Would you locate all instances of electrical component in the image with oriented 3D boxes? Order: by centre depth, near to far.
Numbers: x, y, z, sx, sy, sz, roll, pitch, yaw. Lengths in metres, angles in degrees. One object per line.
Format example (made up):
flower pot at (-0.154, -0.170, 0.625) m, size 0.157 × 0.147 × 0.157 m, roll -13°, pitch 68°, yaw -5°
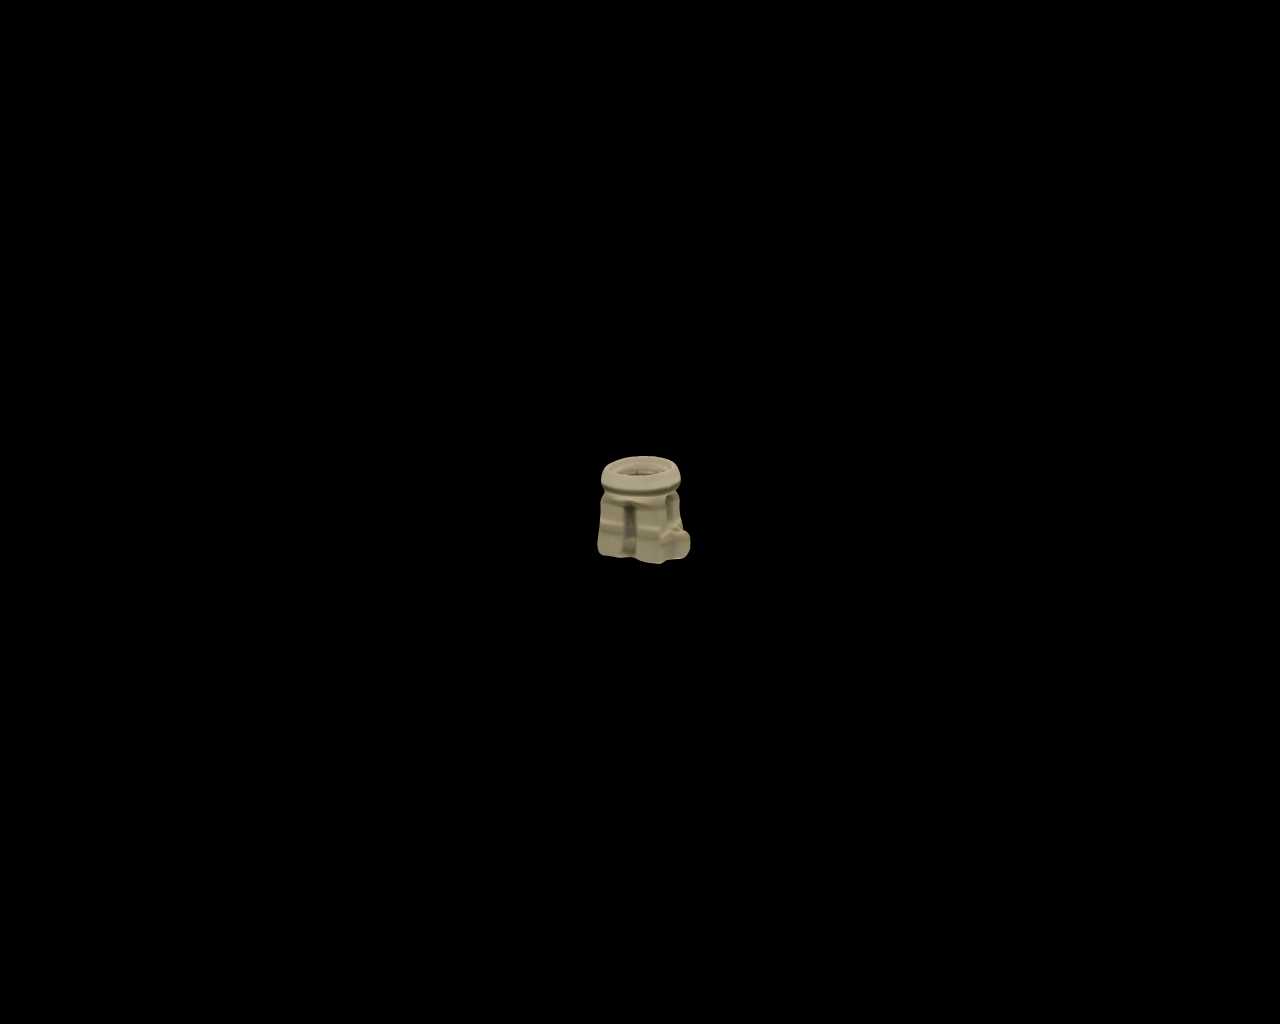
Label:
electrical component at (0.001, -0.003, 0.650) m, size 0.066 × 0.055 × 0.048 m, roll 7°, pitch 20°, yaw 20°
